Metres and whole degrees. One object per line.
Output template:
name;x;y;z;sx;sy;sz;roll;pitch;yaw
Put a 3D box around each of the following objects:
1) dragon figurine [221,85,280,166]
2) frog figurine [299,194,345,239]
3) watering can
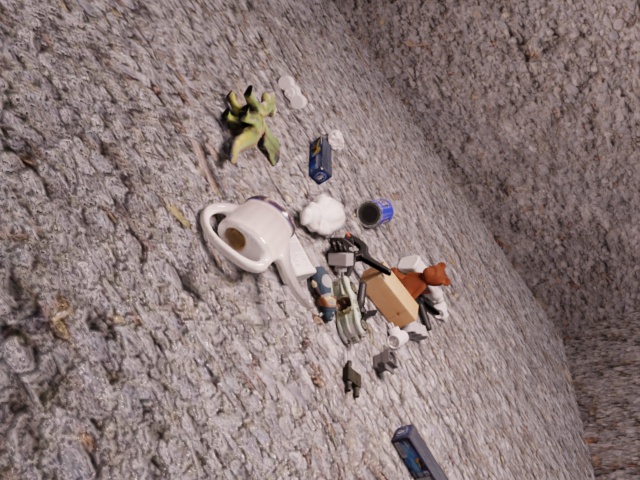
dragon figurine;-0.186;-0.323;1.571;0.239;0.121;0.420;42;39;-44
frog figurine;0.005;-0.081;1.606;0.158;0.122;0.139;32;56;-60
watering can;-0.128;0.013;1.262;0.348;0.102;0.229;37;38;1
